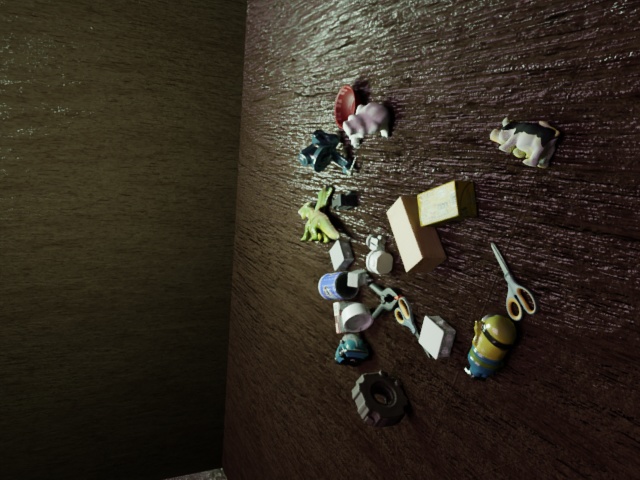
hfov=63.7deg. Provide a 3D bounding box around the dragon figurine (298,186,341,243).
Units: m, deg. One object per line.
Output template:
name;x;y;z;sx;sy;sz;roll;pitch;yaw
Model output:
dragon figurine;0.006;-0.106;2.097;0.408;0.122;0.244;-7;75;63

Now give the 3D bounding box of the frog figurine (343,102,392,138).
frog figurine;0.152;-0.400;1.716;0.120;0.159;0.140;-62;37;42
